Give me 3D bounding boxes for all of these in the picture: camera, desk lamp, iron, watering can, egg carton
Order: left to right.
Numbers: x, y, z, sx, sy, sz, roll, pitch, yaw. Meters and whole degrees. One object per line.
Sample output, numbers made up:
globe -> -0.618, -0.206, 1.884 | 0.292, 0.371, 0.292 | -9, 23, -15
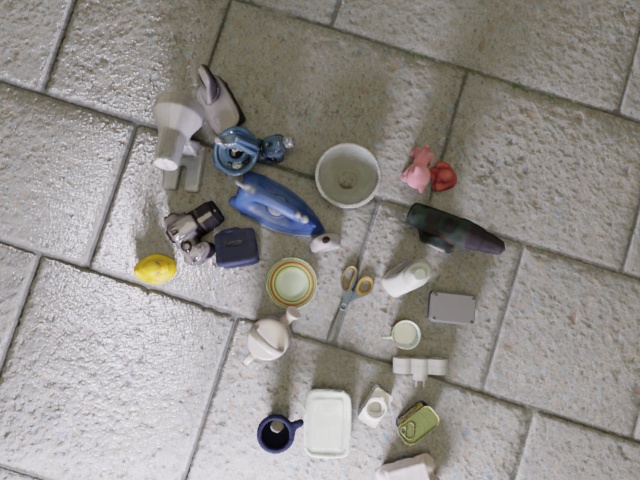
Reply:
desk lamp -> -0.343, -0.234, 1.393 | 0.118, 0.213, 0.203 | 7, 86, 1
camera -> -0.303, -0.026, 1.434 | 0.137, 0.101, 0.143 | -34, 86, -2
watering can -> -0.120, 0.230, 1.369 | 0.101, 0.194, 0.173 | 22, 86, 2
iron -> -0.099, -0.082, 1.418 | 0.258, 0.141, 0.119 | 27, 86, 2
egg carton -> 0.217, 0.590, 1.406 | 0.150, 0.069, 0.107 | -16, 86, -1

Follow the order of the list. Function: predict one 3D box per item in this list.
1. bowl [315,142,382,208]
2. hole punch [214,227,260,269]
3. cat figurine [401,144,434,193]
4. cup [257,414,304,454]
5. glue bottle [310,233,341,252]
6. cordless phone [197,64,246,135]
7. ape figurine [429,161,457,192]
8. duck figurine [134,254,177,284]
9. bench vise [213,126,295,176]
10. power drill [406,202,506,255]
bowl -> 0.070, -0.159, 1.457 | 0.167, 0.074, 0.167 | 0, 86, 0
hole punch -> -0.212, 0.018, 1.436 | 0.108, 0.091, 0.101 | -11, 86, -1
cat figurine -> 0.250, -0.180, 1.438 | 0.067, 0.117, 0.128 | 19, 86, 2
cup -> -0.093, 0.460, 1.402 | 0.118, 0.095, 0.092 | -25, 86, -2
glue bottle -> 0.013, 0.005, 1.396 | 0.078, 0.173, 0.037 | -14, 86, -1
cordless phone -> -0.256, -0.346, 1.415 | 0.094, 0.185, 0.147 | -32, 86, -2
ape figurine -> 0.313, -0.160, 1.449 | 0.076, 0.092, 0.078 | 28, 86, 2
duck figurine -> -0.419, 0.072, 1.434 | 0.104, 0.086, 0.077 | -6, 86, 0
bench vise -> -0.174, -0.238, 1.390 | 0.207, 0.219, 0.121 | -28, 86, -2
power drill -> 0.313, -0.018, 1.381 | 0.229, 0.208, 0.076 | 23, 86, 2
